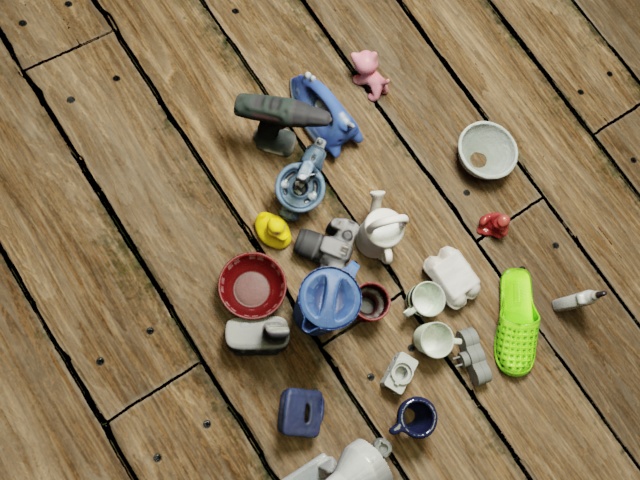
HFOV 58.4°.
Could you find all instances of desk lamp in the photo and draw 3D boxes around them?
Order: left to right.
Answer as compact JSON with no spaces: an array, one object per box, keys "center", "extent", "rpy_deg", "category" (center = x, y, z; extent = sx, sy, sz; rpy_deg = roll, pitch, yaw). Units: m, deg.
[{"center":[0.034,0.514,1.202],"extent":[0.203,0.213,0.118],"rpy_deg":[-29,81,-15],"category":"desk lamp"}]

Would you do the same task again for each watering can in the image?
[{"center":[0.148,-0.032,1.378],"extent":[0.101,0.194,0.173],"rpy_deg":[-30,81,-15],"category":"watering can"}]

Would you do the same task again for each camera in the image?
[{"center":[0.013,0.005,1.395],"extent":[0.137,0.100,0.143],"rpy_deg":[20,73,-3],"category":"camera"}]

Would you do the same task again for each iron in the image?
[{"center":[0.006,-0.348,1.467],"extent":[0.119,0.141,0.258],"rpy_deg":[-35,83,-16],"category":"iron"}]

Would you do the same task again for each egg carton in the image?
[{"center":[0.331,0.094,1.439],"extent":[0.107,0.069,0.150],"rpy_deg":[-32,82,-16],"category":"egg carton"}]

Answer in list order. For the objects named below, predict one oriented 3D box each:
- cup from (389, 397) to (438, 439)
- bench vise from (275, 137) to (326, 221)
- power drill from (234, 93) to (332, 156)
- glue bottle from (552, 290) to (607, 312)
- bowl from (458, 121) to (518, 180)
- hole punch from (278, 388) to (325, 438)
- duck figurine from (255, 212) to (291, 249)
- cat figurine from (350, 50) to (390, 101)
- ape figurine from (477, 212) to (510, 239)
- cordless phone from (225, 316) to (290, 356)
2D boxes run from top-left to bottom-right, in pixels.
[{"center":[0.202,0.415,1.318],"extent":[0.118,0.095,0.091],"rpy_deg":[-25,80,-14],"category":"cup"},{"center":[-0.043,-0.166,1.369],"extent":[0.121,0.219,0.207],"rpy_deg":[6,74,-7],"category":"bench vise"},{"center":[-0.095,-0.284,1.399],"extent":[0.229,0.208,0.076],"rpy_deg":[13,73,-5],"category":"power drill"},{"center":[0.654,0.147,1.422],"extent":[0.078,0.173,0.037],"rpy_deg":[-11,77,-12],"category":"glue bottle"},{"center":[0.439,-0.230,1.541],"extent":[0.167,0.074,0.167],"rpy_deg":[2,75,-8],"category":"bowl"},{"center":[-0.040,0.386,1.289],"extent":[0.101,0.091,0.109],"rpy_deg":[7,74,-7],"category":"hole punch"},{"center":[-0.112,-0.031,1.392],"extent":[0.077,0.086,0.104],"rpy_deg":[-43,85,-17],"category":"duck figurine"},{"center":[0.137,-0.452,1.529],"extent":[0.067,0.117,0.128],"rpy_deg":[-43,85,-17],"category":"cat figurine"},{"center":[0.460,-0.043,1.485],"extent":[0.076,0.092,0.078],"rpy_deg":[-37,83,-16],"category":"ape figurine"},{"center":[-0.136,0.206,1.272],"extent":[0.148,0.185,0.094],"rpy_deg":[-3,75,-10],"category":"cordless phone"}]
